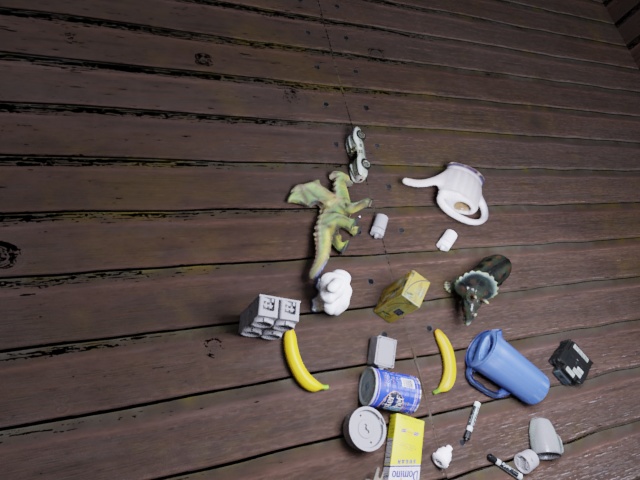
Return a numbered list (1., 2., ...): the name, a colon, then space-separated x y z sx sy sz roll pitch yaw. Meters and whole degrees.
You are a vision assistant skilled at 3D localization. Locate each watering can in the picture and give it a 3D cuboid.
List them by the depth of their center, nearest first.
1. watering can: 0.464 -0.191 1.840 0.346 0.102 0.229 30 56 -9

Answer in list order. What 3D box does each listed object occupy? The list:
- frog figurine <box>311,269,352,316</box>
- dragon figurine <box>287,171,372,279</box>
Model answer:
1. frog figurine: 0.046 0.140 1.446 0.122 0.157 0.140 38 56 -6
2. dragon figurine: 0.005 -0.080 1.595 0.244 0.119 0.418 33 53 13
